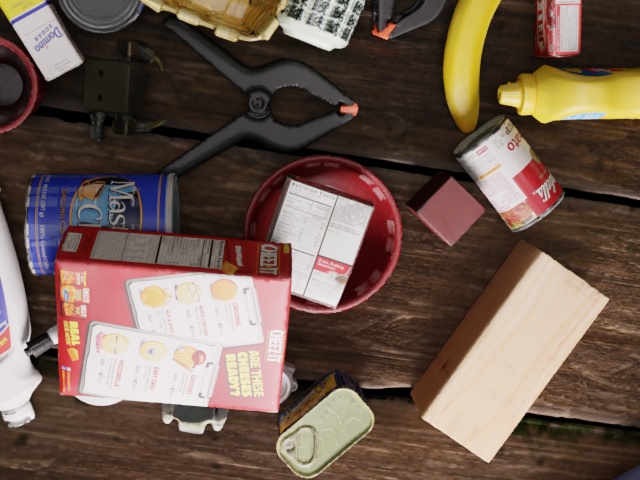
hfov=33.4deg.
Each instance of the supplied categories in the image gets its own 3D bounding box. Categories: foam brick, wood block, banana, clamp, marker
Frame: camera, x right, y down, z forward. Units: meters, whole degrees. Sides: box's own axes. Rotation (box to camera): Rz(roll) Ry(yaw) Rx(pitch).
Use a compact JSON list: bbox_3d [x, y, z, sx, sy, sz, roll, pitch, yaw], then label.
[{"bbox_3d":[0.128,-0.033,1.089,0.051,0.078,0.053,44,94,-7],"label":"foam brick"},{"bbox_3d":[0.193,0.112,1.109,0.090,0.091,0.206,34,96,-7],"label":"wood block"},{"bbox_3d":[0.162,-0.207,1.074,0.069,0.037,0.198,19,105,-12],"label":"banana"},{"bbox_3d":[-0.067,-0.148,1.080,0.210,0.036,0.164,-3,100,1],"label":"clamp"},{"bbox_3d":[-0.248,0.084,1.093,0.121,0.020,0.020,-33,100,-21],"label":"marker"},{"bbox_3d":[0.116,-0.273,1.071,0.120,0.039,0.171,24,103,-12],"label":"clamp"}]

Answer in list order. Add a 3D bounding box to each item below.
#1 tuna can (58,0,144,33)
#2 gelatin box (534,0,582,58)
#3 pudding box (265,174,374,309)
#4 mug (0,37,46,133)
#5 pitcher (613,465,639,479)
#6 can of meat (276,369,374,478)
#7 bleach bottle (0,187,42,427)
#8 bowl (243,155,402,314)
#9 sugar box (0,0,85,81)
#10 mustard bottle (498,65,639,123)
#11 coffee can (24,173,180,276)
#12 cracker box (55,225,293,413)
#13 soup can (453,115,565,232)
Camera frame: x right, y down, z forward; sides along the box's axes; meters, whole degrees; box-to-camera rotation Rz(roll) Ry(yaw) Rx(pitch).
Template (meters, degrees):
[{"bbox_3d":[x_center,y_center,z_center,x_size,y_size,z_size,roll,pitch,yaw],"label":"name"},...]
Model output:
[{"bbox_3d":[-0.216,-0.248,1.057,0.086,0.034,0.086,0,99,-3],"label":"tuna can"},{"bbox_3d":[0.236,-0.227,1.066,0.030,0.073,0.089,-2,100,-4],"label":"gelatin box"},{"bbox_3d":[-0.007,0.001,1.050,0.090,0.039,0.113,19,96,-5],"label":"pudding box"},{"bbox_3d":[-0.324,-0.144,1.043,0.117,0.081,0.093,-43,99,4],"label":"mug"},{"bbox_3d":[0.304,0.341,1.142,0.243,0.145,0.149,-28,87,5],"label":"pitcher"},{"bbox_3d":[0.003,0.188,1.113,0.102,0.084,0.057,-41,99,3],"label":"can of meat"},{"bbox_3d":[-0.338,0.069,1.088,0.102,0.068,0.251,-18,103,-6],"label":"bleach bottle"},{"bbox_3d":[0.001,-0.009,1.096,0.162,0.055,0.162,-1,99,-3],"label":"bowl"},{"bbox_3d":[-0.288,-0.238,1.015,0.048,0.093,0.176,-28,105,-4],"label":"sugar box"},{"bbox_3d":[0.274,-0.147,1.069,0.191,0.096,0.058,-1,101,-3],"label":"mustard bottle"},{"bbox_3d":[-0.212,-0.016,1.060,0.140,0.103,0.103,0,99,-3],"label":"coffee can"},{"bbox_3d":[-0.138,0.075,1.014,0.213,0.072,0.164,5,124,-3],"label":"cracker box"},{"bbox_3d":[0.192,-0.068,1.092,0.068,0.068,0.102,-39,99,3],"label":"soup can"}]
